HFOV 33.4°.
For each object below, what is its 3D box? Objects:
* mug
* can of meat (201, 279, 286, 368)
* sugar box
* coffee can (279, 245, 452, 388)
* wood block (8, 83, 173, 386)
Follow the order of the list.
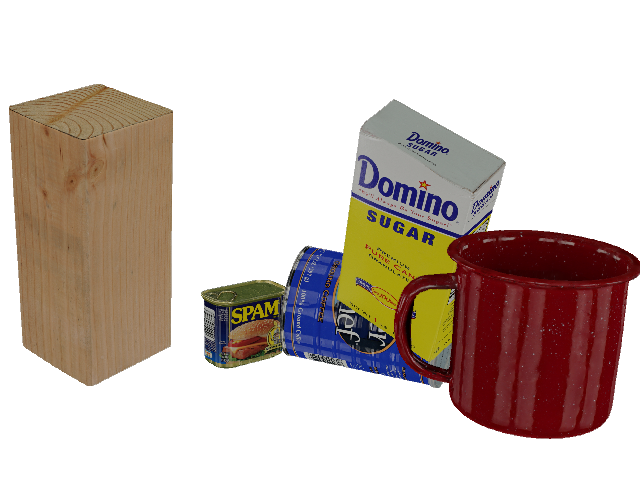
[{"bbox_3d":[0.094,0.045,0.528,0.117,0.081,0.093,1,15,-3],"label":"mug"},{"bbox_3d":[-0.092,0.100,1.279,0.101,0.084,0.058,-10,19,-37],"label":"can of meat"},{"bbox_3d":[0.064,-0.002,0.744,0.093,0.176,0.048,33,54,24],"label":"sugar box"},{"bbox_3d":[0.047,0.067,0.949,0.140,0.103,0.102,10,3,16],"label":"coffee can"},{"bbox_3d":[-0.177,-0.005,0.834,0.090,0.206,0.090,23,32,34],"label":"wood block"}]
